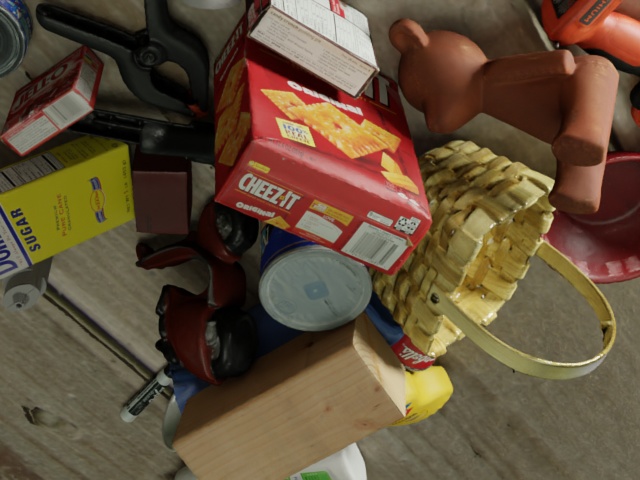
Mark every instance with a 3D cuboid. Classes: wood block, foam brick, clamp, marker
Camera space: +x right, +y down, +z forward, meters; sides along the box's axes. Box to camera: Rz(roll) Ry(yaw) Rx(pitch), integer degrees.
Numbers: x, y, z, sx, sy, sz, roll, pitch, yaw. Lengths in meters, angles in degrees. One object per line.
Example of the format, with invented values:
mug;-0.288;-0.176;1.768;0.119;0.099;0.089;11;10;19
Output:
wood block;-0.029;0.160;1.026;0.206;0.090;0.090;-31;107;17
foam brick;-0.150;-0.051;1.019;0.053;0.051;0.078;2;131;-3
clamp;-0.160;-0.167;0.925;0.120;0.039;0.171;-16;131;16
clamp;-0.103;-0.085;0.940;0.209;0.165;0.036;7;98;-30
marker;-0.191;0.171;1.231;0.020;0.020;0.121;29;123;-25

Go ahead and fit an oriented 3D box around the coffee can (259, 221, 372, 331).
coffee can;-0.007;0.001;1.011;0.103;0.140;0.103;-1;131;-2

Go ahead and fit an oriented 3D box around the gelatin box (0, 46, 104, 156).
gelatin box;-0.235;-0.123;0.937;0.089;0.073;0.030;-28;126;21

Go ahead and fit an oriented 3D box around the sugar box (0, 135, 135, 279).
sugar box;-0.256;-0.029;0.974;0.176;0.048;0.093;-30;140;-31

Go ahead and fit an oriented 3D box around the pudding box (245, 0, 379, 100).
pudding box;-0.008;-0.177;0.889;0.113;0.090;0.039;25;124;-23

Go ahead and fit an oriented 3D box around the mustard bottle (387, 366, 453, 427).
mustard bottle;0.067;0.175;1.156;0.096;0.058;0.191;-30;163;25

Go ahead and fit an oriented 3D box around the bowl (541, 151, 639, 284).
bowl;0.287;-0.033;1.052;0.162;0.055;0.162;-1;131;-2

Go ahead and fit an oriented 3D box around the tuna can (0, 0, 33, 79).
tuna can;-0.291;-0.179;0.911;0.086;0.034;0.086;-1;131;-2

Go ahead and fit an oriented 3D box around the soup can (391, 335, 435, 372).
soup can;0.116;0.082;1.136;0.068;0.068;0.102;19;127;-18

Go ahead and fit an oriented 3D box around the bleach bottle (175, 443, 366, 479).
bleach bottle;-0.075;0.298;1.320;0.251;0.068;0.102;-14;130;12

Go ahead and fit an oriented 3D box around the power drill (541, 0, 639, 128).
power drill;0.300;-0.187;0.916;0.187;0.057;0.185;28;125;-24

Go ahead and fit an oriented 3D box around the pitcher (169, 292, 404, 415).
pitcher;-0.026;0.120;1.132;0.243;0.149;0.145;-35;96;21

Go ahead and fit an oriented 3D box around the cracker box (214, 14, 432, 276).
cracker box;-0.003;-0.087;0.886;0.164;0.213;0.072;23;123;-21
